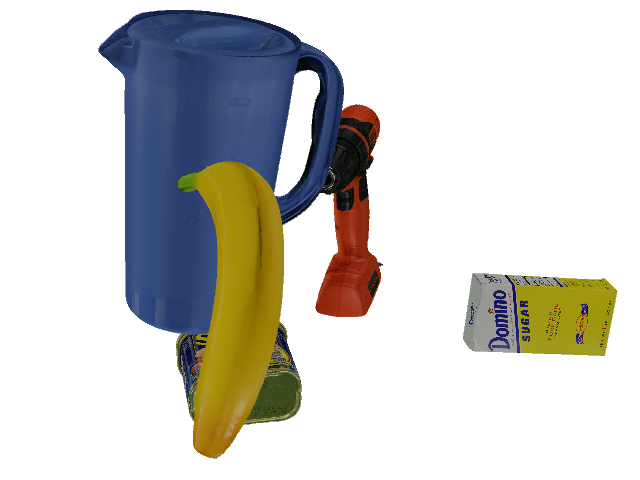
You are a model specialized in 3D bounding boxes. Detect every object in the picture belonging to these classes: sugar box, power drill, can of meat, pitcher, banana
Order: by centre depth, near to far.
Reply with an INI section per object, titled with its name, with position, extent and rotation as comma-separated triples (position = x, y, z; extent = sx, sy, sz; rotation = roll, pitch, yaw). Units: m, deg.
[banana]
position = -0.047, 0.021, 0.586
extent = 0.037, 0.198, 0.070
rotation = 20, -48, -28
[pitcher]
position = -0.084, -0.053, 0.845
extent = 0.149, 0.243, 0.144
rotation = 20, 27, 25
[can of meat]
position = -0.071, 0.117, 0.936
extent = 0.102, 0.057, 0.084
rotation = -5, 27, -11
[power drill]
position = 0.025, -0.024, 1.032
extent = 0.057, 0.188, 0.184
rotation = 5, 23, 12
[sugar box]
position = 0.272, 0.093, 1.327
extent = 0.176, 0.093, 0.048
rotation = 1, 19, -10
